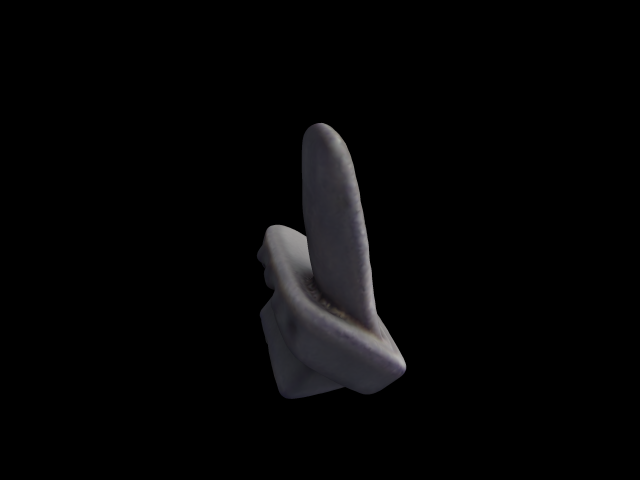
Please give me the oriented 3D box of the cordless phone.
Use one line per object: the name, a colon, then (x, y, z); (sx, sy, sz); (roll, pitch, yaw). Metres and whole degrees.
cordless phone: (0.004, 0.001, 0.400); (0.094, 0.185, 0.147); (-8, 28, -16)
